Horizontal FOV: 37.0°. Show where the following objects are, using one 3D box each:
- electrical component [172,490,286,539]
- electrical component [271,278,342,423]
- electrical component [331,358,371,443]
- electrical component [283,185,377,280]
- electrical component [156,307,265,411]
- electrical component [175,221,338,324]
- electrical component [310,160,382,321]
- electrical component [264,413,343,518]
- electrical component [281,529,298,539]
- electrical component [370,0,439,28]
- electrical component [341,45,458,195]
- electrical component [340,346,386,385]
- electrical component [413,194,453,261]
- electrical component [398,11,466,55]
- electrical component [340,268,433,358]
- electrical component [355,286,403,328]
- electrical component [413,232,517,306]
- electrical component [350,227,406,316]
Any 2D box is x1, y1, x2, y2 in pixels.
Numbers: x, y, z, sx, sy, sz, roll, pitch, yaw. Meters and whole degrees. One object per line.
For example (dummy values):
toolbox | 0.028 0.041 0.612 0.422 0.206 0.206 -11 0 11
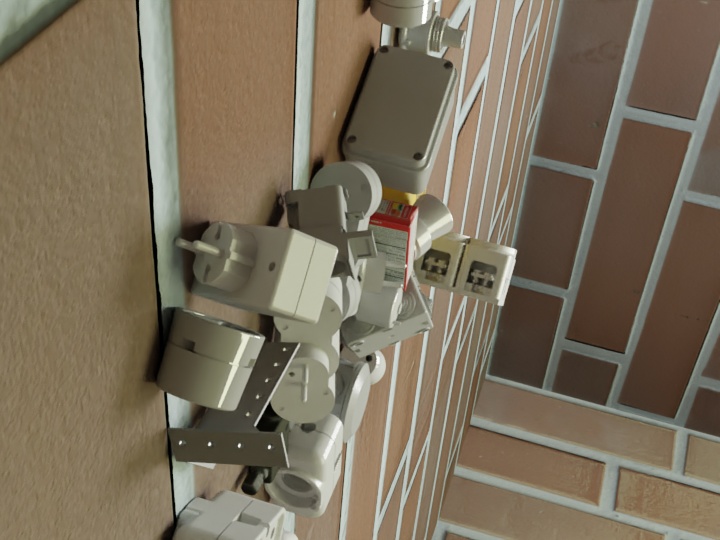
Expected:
electrical component | -0.097 0.196 0.760 0.095 0.059 0.053 -31 134 -74
electrical component | -0.042 0.069 0.835 0.073 0.052 0.138 -92 -174 -52
electrical component | -0.023 0.124 1.051 0.080 0.051 0.080 14 90 -79
electrical component | -0.030 -0.026 0.785 0.042 0.081 0.063 76 8 -67
electrical component | -0.090 0.053 0.634 0.055 0.055 0.047 24 84 -79
electrical component | -0.071 -0.005 0.624 0.076 0.083 0.047 22 81 -40
electrical component | -0.024 -0.018 0.862 0.074 0.052 0.138 -32 135 -74
electrical component | -0.051 0.178 0.975 0.059 0.054 0.095 -64 164 -45
electrical component | -0.087 0.259 0.885 0.053 0.059 0.095 45 60 -77
electrical component | 0.049 -0.268 0.907 0.138 0.052 0.073 -64 163 -47
electrical component | 0.036 -0.133 0.946 0.057 0.078 0.113 85 23 -67
electrical component | 0.002 0.100 1.158 0.055 0.045 0.045 50 55 -76
electrical component | 0.054 -0.039 1.019 0.055 0.045 0.045 -40 151 -29
electrical component | 0.070 -0.227 1.031 0.048 0.062 0.048 14 90 -79
electrical component | 0.023 0.044 1.052 0.099 0.100 0.048 59 9 -74
electrical component | 0.003 0.027 0.984 0.040 0.078 0.040 15 90 -79
electrical component | 0.089 -0.011 1.170 0.089 0.150 0.061 11 94 -79
electrical component | 0.000 0.000 0.937 0.043 0.079 0.077 -93 -168 -67
